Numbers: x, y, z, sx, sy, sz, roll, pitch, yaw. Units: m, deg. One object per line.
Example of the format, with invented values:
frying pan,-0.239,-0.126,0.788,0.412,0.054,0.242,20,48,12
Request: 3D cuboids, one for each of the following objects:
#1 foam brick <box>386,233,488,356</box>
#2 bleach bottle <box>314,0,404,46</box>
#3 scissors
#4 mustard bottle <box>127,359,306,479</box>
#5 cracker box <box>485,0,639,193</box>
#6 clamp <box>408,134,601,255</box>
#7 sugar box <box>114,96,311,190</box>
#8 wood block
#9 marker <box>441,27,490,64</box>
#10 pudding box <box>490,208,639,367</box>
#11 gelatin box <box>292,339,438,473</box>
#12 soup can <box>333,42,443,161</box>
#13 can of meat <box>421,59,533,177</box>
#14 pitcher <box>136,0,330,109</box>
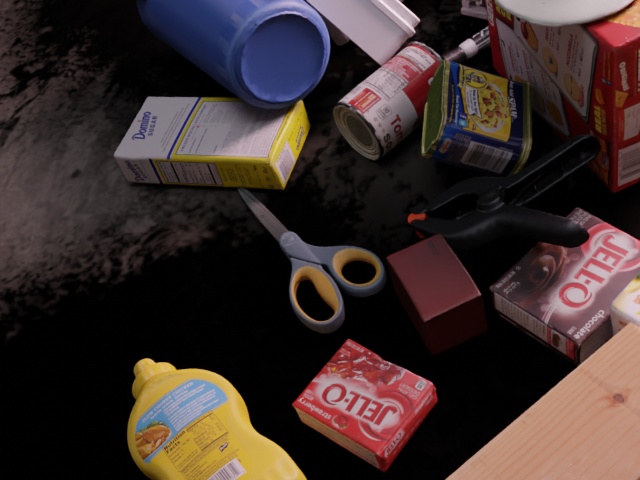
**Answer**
foam brick,0.095,0.044,0.868,0.053,0.051,0.078,-24,47,-4
bleach bottle,0.105,-0.308,1.124,0.251,0.068,0.102,-28,45,11
scissors,-0.006,0.001,0.964,0.096,0.016,0.202,-22,47,-2
mustard bottle,-0.096,0.156,0.831,0.096,0.058,0.192,-38,49,-9
cracker box,0.224,-0.171,0.934,0.072,0.164,0.214,-25,47,-7
clamp,0.152,-0.021,0.883,0.172,0.039,0.120,-22,29,27
sugar box,-0.107,-0.098,1.064,0.176,0.048,0.093,3,49,24
wood block,0.170,0.165,0.712,0.206,0.090,0.091,-37,48,-14
marker,0.170,-0.206,1.081,0.121,0.020,0.020,-33,48,-10
pudding box,0.206,0.036,0.845,0.113,0.039,0.090,-41,50,-18
gelatin box,0.036,0.127,0.830,0.089,0.030,0.073,26,62,35
soup can,0.071,-0.132,1.017,0.102,0.068,0.069,-40,50,-16
can of meat,0.140,-0.107,0.956,0.084,0.058,0.102,15,51,-9
pitcher,-0.079,-0.224,1.088,0.149,0.145,0.243,-37,40,-6
